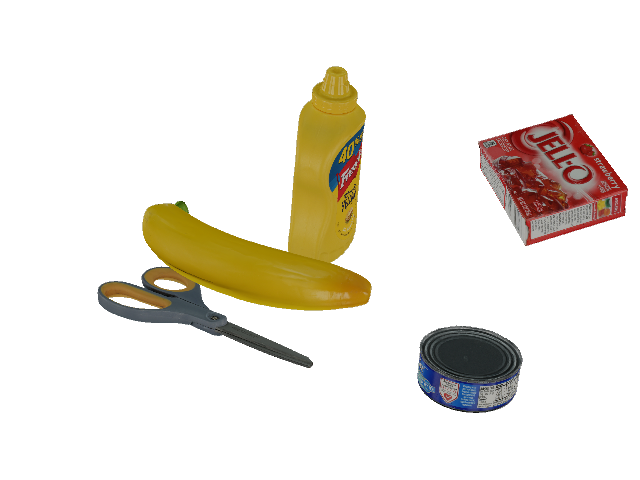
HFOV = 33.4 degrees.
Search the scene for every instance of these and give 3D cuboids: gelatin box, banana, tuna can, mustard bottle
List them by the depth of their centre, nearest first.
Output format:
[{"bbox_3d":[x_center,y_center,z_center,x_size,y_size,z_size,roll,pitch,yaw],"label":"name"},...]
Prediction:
[{"bbox_3d":[-0.058,0.007,0.694,0.069,0.037,0.198,-27,37,-37],"label":"banana"},{"bbox_3d":[0.159,-0.044,0.738,0.073,0.030,0.089,-16,45,-4],"label":"gelatin box"},{"bbox_3d":[0.125,0.108,0.899,0.086,0.034,0.086,3,26,-2],"label":"tuna can"},{"bbox_3d":[0.008,-0.074,1.000,0.058,0.192,0.096,19,40,19],"label":"mustard bottle"}]

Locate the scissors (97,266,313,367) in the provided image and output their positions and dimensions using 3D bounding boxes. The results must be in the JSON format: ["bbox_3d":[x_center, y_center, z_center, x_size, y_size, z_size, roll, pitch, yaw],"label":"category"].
[{"bbox_3d":[-0.088,0.060,0.895,0.202,0.016,0.096,13,25,14],"label":"scissors"}]
